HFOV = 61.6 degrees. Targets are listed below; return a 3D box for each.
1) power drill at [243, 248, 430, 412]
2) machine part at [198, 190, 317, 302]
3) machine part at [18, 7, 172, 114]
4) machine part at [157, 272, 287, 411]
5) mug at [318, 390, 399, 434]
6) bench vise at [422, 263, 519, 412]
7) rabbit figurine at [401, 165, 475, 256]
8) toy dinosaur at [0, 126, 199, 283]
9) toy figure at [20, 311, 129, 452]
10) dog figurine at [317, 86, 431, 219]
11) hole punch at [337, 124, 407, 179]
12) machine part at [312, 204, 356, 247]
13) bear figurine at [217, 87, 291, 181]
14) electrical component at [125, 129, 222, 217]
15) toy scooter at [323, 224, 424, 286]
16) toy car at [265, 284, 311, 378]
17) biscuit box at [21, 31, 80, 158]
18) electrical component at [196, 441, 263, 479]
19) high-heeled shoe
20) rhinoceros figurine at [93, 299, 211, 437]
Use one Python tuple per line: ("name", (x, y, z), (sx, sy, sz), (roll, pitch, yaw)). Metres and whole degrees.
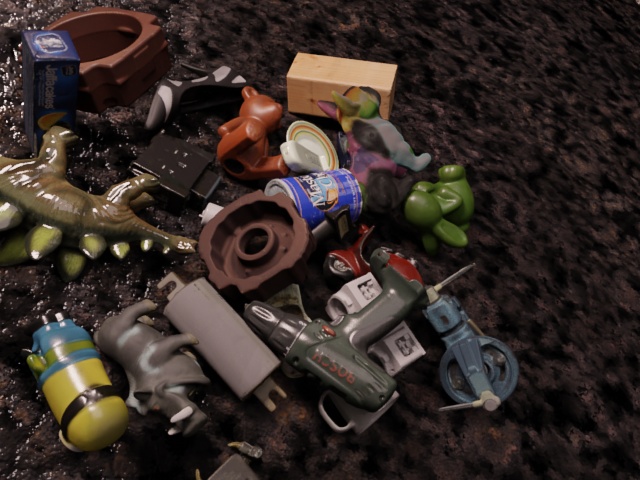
("power drill", (0.038, 0.106, 0.753), (0.232, 0.086, 0.207), (40, 63, 15))
("machine part", (-0.094, 0.010, 0.808), (0.179, 0.056, 0.179), (-8, 57, 13))
("machine part", (-0.371, -0.303, 0.901), (0.202, 0.087, 0.201), (17, 52, 17))
("machine part", (-0.136, 0.137, 0.753), (0.243, 0.079, 0.079), (45, 51, 10))
("mug", (0.042, 0.222, 0.783), (0.109, 0.080, 0.107), (-30, 64, -26))
("bench vise", (0.229, 0.175, 0.825), (0.240, 0.129, 0.223), (-57, 124, -77))
("rabbit figurine", (0.212, -0.051, 1.022), (0.170, 0.121, 0.159), (-13, 85, -47))
("toy dinosaur", (-0.400, -0.061, 0.755), (0.471, 0.105, 0.198), (22, 54, -3))
("toy figure", (-0.298, 0.169, 0.649), (0.082, 0.089, 0.180), (-23, 72, -27))
("dog figurine", (0.075, -0.169, 0.973), (0.219, 0.108, 0.191), (39, 78, -14))
("hole punch", (0.096, -0.172, 1.081), (0.142, 0.092, 0.115), (4, 87, -26))
("machine part", (-0.002, -0.003, 0.888), (0.139, 0.084, 0.039), (-36, 63, -9))
("bear figurine", (-0.104, -0.200, 0.976), (0.120, 0.132, 0.196), (50, 47, -32))
("electrical component", (-0.236, -0.107, 0.890), (0.134, 0.058, 0.115), (27, 53, -5))
("toy scooter", (0.101, 0.039, 0.934), (0.184, 0.075, 0.135), (21, 50, -4))
("toy car", (-0.057, 0.111, 0.821), (0.073, 0.056, 0.202), (-9, 62, -29))
("biscuit box", (-0.397, -0.209, 0.790), (0.059, 0.202, 0.063), (-15, 66, -34))
("electrical component", (-0.111, 0.302, 0.670), (0.102, 0.045, 0.078), (-29, 72, -37))
("high-heeled shoe", (-0.216, -0.245, 0.978), (0.145, 0.086, 0.249), (23, 48, -11))
("rhinoceros figurine", (-0.212, 0.167, 0.699), (0.190, 0.073, 0.112), (44, 51, 10))
